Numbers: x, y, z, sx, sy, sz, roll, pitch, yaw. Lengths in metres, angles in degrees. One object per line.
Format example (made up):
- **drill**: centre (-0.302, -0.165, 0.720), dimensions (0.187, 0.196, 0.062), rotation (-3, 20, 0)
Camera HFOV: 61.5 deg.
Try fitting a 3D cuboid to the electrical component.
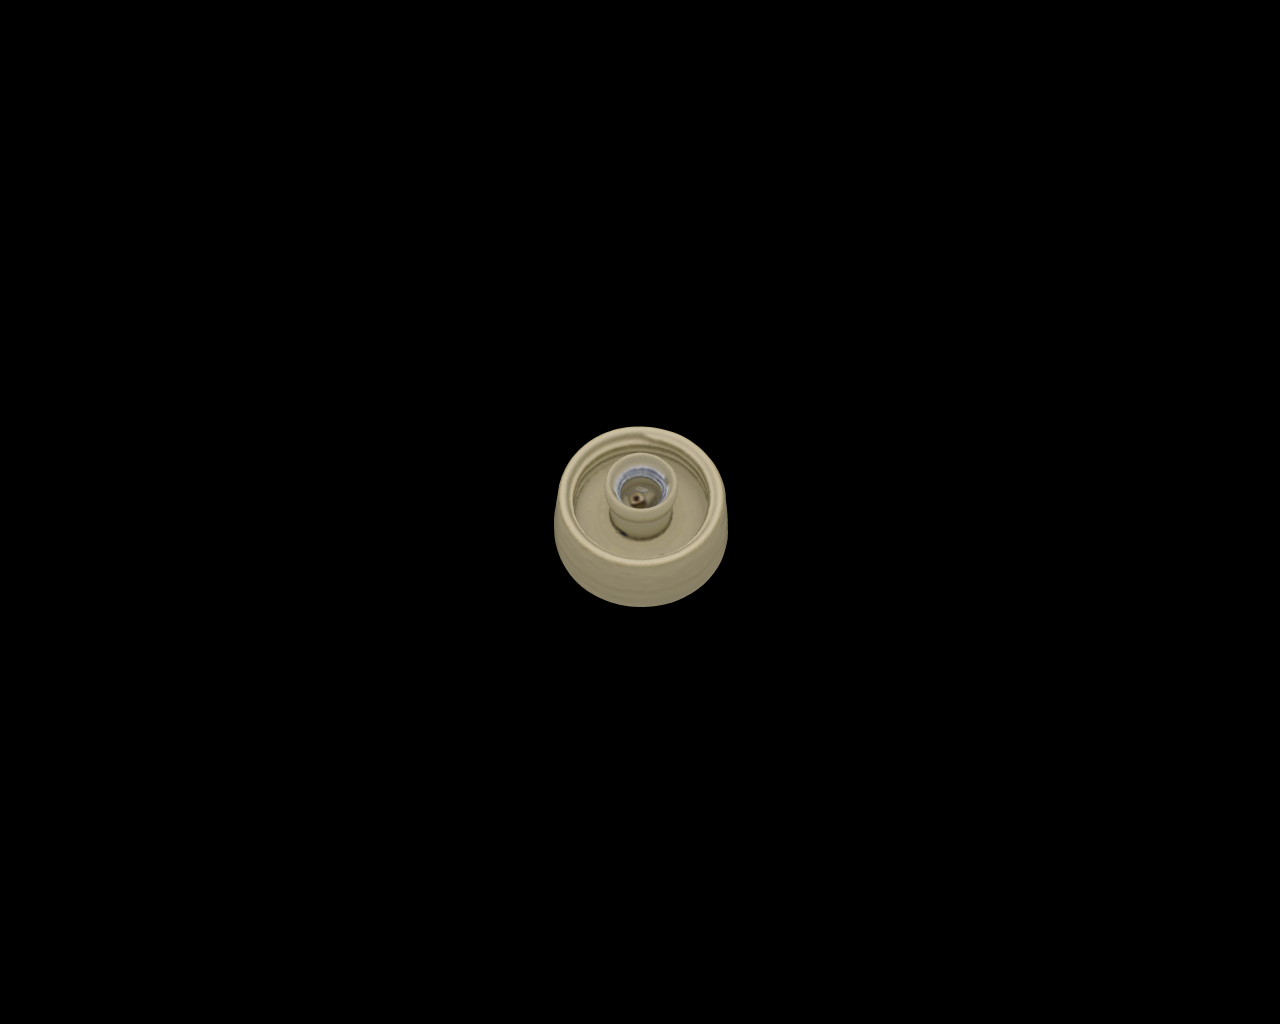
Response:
- **electrical component**: centre (0.001, -0.003, 0.650), dimensions (0.108, 0.108, 0.060), rotation (0, -31, 0)
